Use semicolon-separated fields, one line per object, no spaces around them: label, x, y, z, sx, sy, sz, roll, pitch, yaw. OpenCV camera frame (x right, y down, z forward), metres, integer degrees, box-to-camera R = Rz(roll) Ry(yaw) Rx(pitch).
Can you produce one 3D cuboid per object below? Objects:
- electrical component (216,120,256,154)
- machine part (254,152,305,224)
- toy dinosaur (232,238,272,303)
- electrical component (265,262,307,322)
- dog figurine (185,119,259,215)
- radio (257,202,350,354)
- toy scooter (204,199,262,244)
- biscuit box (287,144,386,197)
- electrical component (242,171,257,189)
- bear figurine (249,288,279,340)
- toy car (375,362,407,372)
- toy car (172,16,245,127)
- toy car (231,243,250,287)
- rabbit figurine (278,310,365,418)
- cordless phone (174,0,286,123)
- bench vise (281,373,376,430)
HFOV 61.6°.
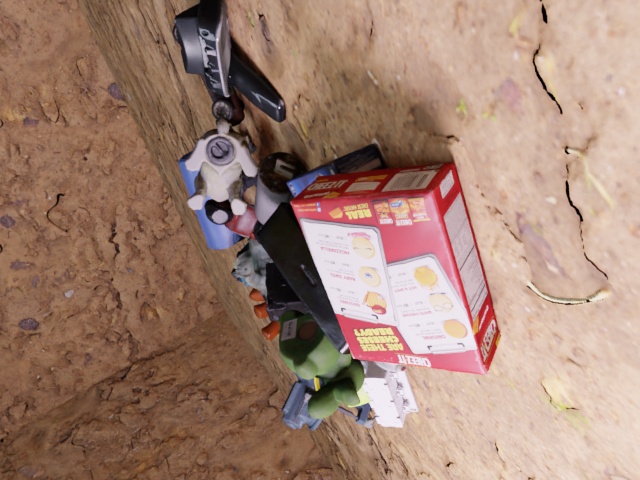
electrical component;-0.164;-0.198;1.057;0.102;0.045;0.078;55;176;20
machine part;-0.073;-0.081;0.924;0.079;0.079;0.243;57;164;10
toy dinosaur;-0.071;0.130;1.220;0.405;0.131;0.192;52;174;11
electrical component;-0.044;0.084;1.015;0.058;0.115;0.134;83;-179;-49
dog figurine;-0.177;-0.143;0.985;0.191;0.121;0.172;-106;35;-68
radio;0.019;0.052;0.783;0.131;0.073;0.230;9;-141;-55
toy scooter;-0.156;-0.054;1.127;0.184;0.075;0.135;20;-162;-23
biscuit box;0.018;-0.072;0.699;0.059;0.063;0.203;64;163;-8
electrical component;-0.156;-0.129;1.140;0.075;0.048;0.119;20;135;66
bear figurine;-0.146;0.159;1.461;0.196;0.132;0.120;34;146;45
toy car;0.079;0.152;0.905;0.202;0.056;0.073;34;149;57
toy car;-0.186;-0.292;0.925;0.202;0.053;0.089;65;-165;-11
toy car;-0.160;0.061;1.404;0.103;0.109;0.161;35;148;4
rabbit figurine;0.025;0.195;0.850;0.170;0.121;0.159;50;-159;-35
cordless phone;-0.120;-0.261;0.798;0.184;0.089;0.146;43;157;17
bench vise;0.025;0.355;1.255;0.241;0.224;0.128;28;143;-3
